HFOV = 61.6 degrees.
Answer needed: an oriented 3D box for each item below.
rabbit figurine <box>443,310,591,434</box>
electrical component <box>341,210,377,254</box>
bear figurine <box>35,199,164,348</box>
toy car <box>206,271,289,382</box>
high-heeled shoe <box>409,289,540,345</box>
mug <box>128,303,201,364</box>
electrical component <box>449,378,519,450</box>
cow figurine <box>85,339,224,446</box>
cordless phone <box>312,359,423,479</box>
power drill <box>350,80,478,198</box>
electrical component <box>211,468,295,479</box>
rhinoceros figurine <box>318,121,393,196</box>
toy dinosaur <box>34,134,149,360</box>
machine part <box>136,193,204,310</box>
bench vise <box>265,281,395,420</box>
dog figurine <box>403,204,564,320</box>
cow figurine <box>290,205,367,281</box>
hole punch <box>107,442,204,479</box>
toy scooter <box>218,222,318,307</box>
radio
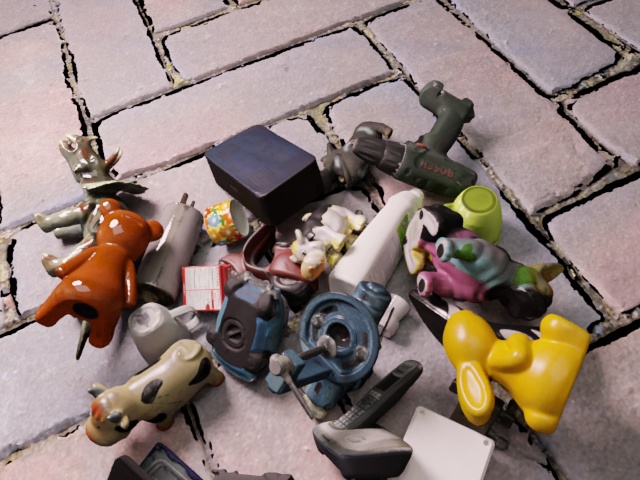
[{"bbox_3d":[0.235,0.162,0.694,0.173,0.121,0.162,28,76,25],"label":"rabbit figurine"},{"bbox_3d":[0.072,-0.010,0.945,0.063,0.021,0.094,15,59,15],"label":"electrical component"},{"bbox_3d":[-0.329,0.042,0.823,0.120,0.132,0.196,27,40,-20],"label":"bear figurine"},{"bbox_3d":[-0.098,0.124,0.823,0.109,0.161,0.103,24,18,26],"label":"toy car"},{"bbox_3d":[0.265,0.122,0.804,0.145,0.086,0.249,-38,65,-22],"label":"high-heeled shoe"},{"bbox_3d":[-0.240,0.139,0.831,0.109,0.107,0.081,-28,60,-10],"label":"mug"},{"bbox_3d":[0.226,0.230,0.745,0.102,0.078,0.045,25,24,26],"label":"electrical component"},{"bbox_3d":[-0.241,0.218,0.767,0.195,0.127,0.086,-37,58,-20],"label":"cow figurine"},{"bbox_3d":[0.088,0.234,0.707,0.184,0.146,0.088,-42,97,-16],"label":"cordless phone"},{"bbox_3d":[0.189,-0.188,0.971,0.232,0.086,0.207,27,59,-5],"label":"power drill"},{"bbox_3d":[-0.094,0.370,0.691,0.115,0.058,0.134,-1,56,8],"label":"electrical component"},{"bbox_3d":[0.060,-0.156,1.013,0.112,0.073,0.190,30,64,22],"label":"rhinoceros figurine"},{"bbox_3d":[-0.374,0.001,0.938,0.192,0.131,0.405,-24,64,-8],"label":"toy dinosaur"},{"bbox_3d":[-0.260,0.023,0.928,0.079,0.079,0.243,5,57,10],"label":"machine part"},{"bbox_3d":[0.002,0.157,0.708,0.129,0.240,0.223,45,113,22],"label":"bench vise"},{"bbox_3d":[0.252,0.038,0.821,0.219,0.108,0.192,13,32,-14],"label":"dog figurine"},{"bbox_3d":[-0.002,-0.004,0.857,0.098,0.068,0.167,31,36,15],"label":"cow figurine"},{"bbox_3d":[-0.224,0.347,0.713,0.142,0.092,0.115,30,100,21],"label":"hole punch"},{"bbox_3d":[-0.078,0.032,0.905,0.184,0.075,0.135,11,57,19],"label":"toy scooter"},{"bbox_3d":[-0.102,-0.125,0.976,0.131,0.073,0.230,-35,43,-18],"label":"radio"}]
